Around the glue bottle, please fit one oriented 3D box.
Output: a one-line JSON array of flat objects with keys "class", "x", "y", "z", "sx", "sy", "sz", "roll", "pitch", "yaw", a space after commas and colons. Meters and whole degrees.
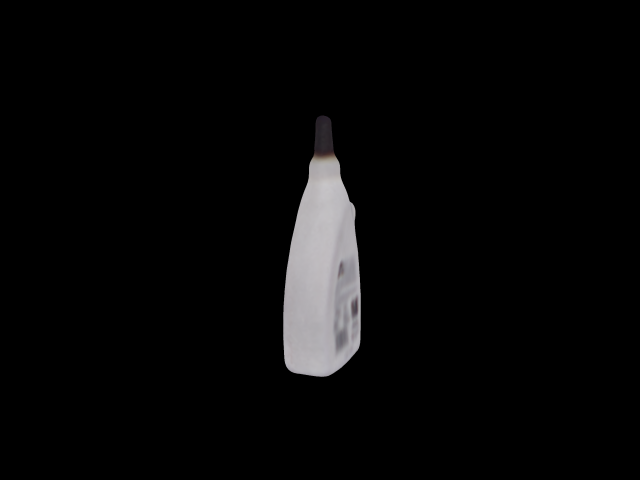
[{"class": "glue bottle", "x": 0.004, "y": 0.001, "z": 0.400, "sx": 0.037, "sy": 0.173, "sz": 0.078, "roll": 3, "pitch": 7, "yaw": 22}]
